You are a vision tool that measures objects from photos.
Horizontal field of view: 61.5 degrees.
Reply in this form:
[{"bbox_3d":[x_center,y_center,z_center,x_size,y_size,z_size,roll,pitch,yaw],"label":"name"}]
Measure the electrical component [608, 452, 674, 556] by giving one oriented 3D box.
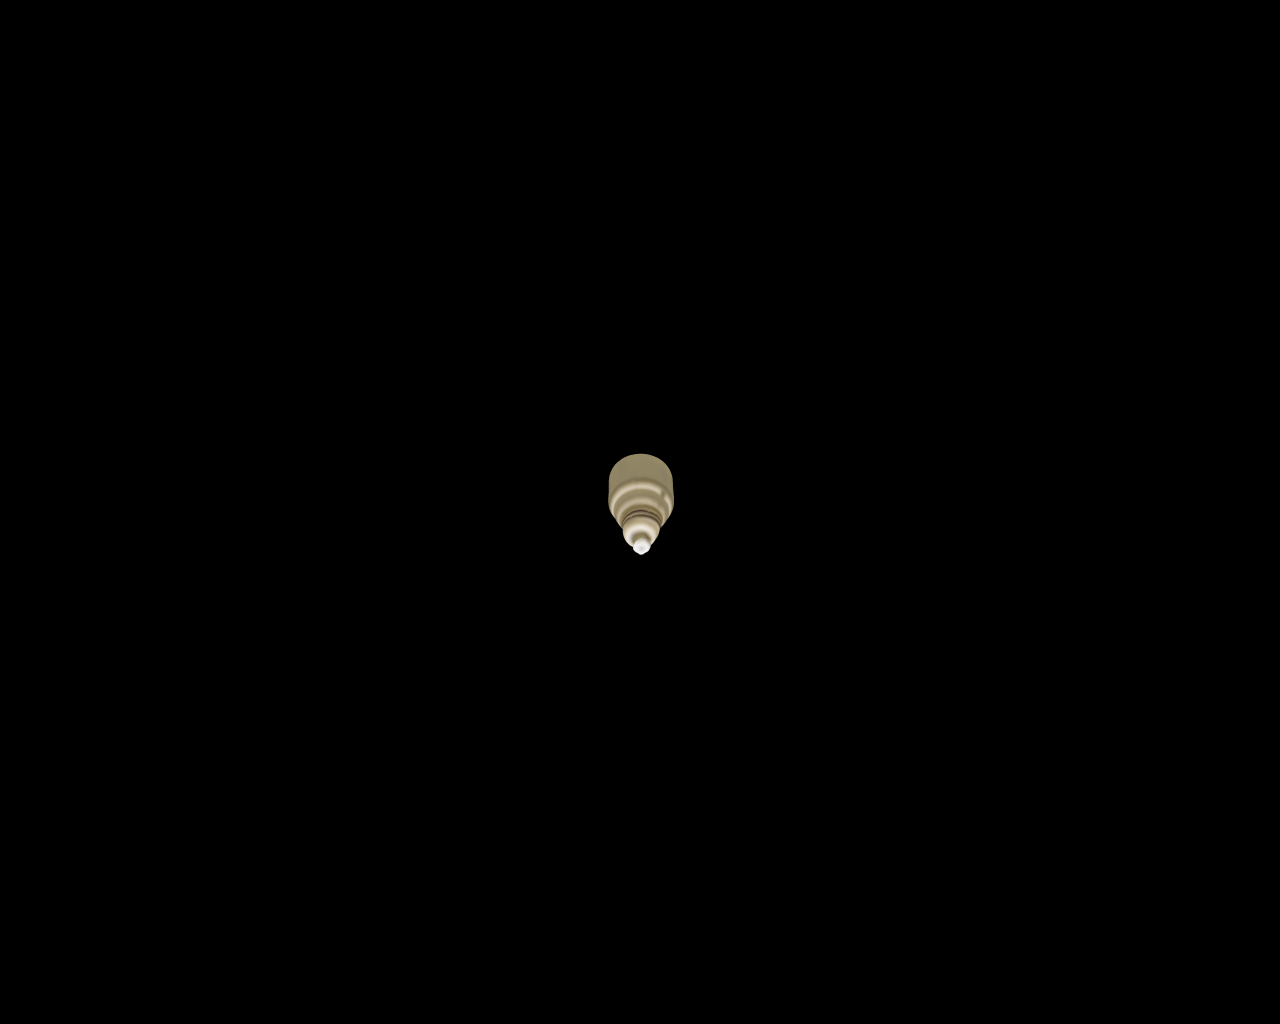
[{"bbox_3d":[0.001,-0.003,0.650,0.040,0.040,0.078,0,37,0],"label":"electrical component"}]
